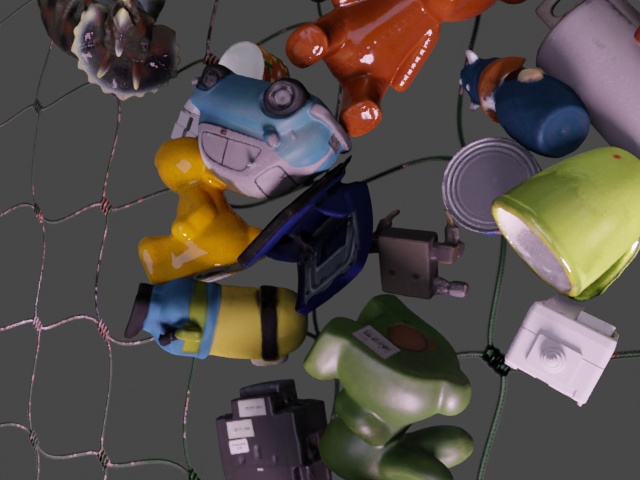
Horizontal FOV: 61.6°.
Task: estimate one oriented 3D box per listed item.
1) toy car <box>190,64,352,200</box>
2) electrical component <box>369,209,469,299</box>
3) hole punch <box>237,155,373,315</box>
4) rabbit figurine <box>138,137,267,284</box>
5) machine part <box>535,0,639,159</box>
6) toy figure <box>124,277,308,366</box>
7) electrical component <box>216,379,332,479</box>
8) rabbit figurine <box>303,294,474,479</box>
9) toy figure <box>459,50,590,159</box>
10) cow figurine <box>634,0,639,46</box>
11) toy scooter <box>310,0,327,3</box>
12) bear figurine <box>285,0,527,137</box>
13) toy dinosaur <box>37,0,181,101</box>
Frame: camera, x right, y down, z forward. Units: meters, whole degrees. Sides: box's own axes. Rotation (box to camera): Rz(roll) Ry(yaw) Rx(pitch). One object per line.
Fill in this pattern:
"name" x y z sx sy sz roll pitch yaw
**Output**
"toy car" -0.060 -0.094 0.508 0.162 0.109 0.103 21 81 22
"electrical component" 0.092 0.013 0.517 0.102 0.045 0.078 0 114 33
"hole punch" -0.001 -0.002 0.528 0.092 0.116 0.142 42 134 -1
"rabbit figurine" -0.133 -0.044 0.607 0.162 0.122 0.173 -25 74 20
"machine part" 0.249 -0.106 0.413 0.079 0.079 0.243 -40 68 22
"toy figure" -0.101 0.082 0.553 0.089 0.180 0.082 126 153 -53
"electrical component" -0.047 0.218 0.567 0.115 0.058 0.134 -15 79 31
"rabbit figurine" 0.064 0.159 0.497 0.159 0.121 0.170 29 120 22
"toy figure" 0.166 -0.119 0.455 0.155 0.058 0.064 -107 29 -55
"cow figurine" 0.261 -0.179 0.338 0.127 0.085 0.195 111 152 -53
"toy scooter" 0.018 -0.354 0.574 0.135 0.075 0.184 -24 69 25
"bear figurine" 0.085 -0.203 0.489 0.196 0.132 0.120 -24 116 34
"toy dinosaur" -0.322 -0.314 0.751 0.405 0.131 0.192 25 98 36
